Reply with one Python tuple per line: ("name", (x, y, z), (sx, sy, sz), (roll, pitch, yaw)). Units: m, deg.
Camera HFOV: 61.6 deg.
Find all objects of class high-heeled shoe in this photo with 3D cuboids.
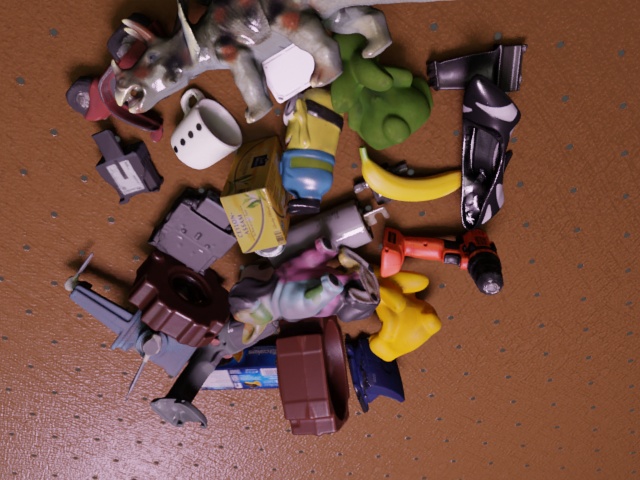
("high-heeled shoe", (0.224, -0.116, 0.779), (0.145, 0.086, 0.248), (-57, 141, -5))

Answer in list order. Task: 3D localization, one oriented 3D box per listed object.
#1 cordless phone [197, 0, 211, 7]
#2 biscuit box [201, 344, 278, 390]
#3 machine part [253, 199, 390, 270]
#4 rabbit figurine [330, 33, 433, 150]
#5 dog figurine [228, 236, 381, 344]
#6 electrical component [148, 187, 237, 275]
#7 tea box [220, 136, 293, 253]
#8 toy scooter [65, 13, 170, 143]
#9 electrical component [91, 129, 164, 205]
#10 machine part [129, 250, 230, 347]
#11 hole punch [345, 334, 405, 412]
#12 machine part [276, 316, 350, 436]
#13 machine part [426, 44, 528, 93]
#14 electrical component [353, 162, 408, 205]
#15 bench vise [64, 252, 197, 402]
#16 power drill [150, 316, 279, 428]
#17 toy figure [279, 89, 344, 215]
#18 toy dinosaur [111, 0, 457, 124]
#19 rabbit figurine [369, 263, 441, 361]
("cordless phone", (-0.073, -0.330, 0.689), (0.184, 0.089, 0.146), (-23, 122, 26))
("biscuit box", (-0.141, 0.245, 1.038), (0.203, 0.063, 0.059), (-6, 123, 16))
("machine part", (-0.002, -0.003, 0.893), (0.243, 0.079, 0.079), (-22, 121, 14))
("rabbit figurine", (0.061, -0.209, 0.732), (0.121, 0.159, 0.170), (-28, 105, 27))
("dog figurine", (-0.036, 0.095, 0.862), (0.219, 0.108, 0.191), (-32, 139, 28))
("electrical component", (-0.200, -0.019, 0.889), (0.115, 0.058, 0.134), (33, 117, -23))
("tea box", (-0.087, -0.071, 0.788), (0.068, 0.170, 0.098), (-11, 122, 11))
("toy scooter", (-0.253, -0.212, 0.750), (0.184, 0.075, 0.135), (-38, 116, 24))
("electrical component", (-0.302, -0.119, 0.825), (0.075, 0.048, 0.119), (-20, 121, 11))
("machine part", (-0.228, 0.093, 0.896), (0.179, 0.179, 0.056), (35, 113, -22))
("hole punch", (0.104, 0.256, 1.039), (0.092, 0.142, 0.115), (-15, 136, 10))
("machine part", (-0.010, 0.232, 0.954), (0.087, 0.201, 0.201), (-9, 81, 10))
("machine part", (0.223, -0.239, 0.769), (0.139, 0.039, 0.084), (-3, 129, -1))
("electrical component", (0.103, -0.088, 0.870), (0.094, 0.021, 0.063), (-23, 122, 4))
("bench vise", (-0.330, 0.139, 0.914), (0.240, 0.224, 0.129), (36, 92, -11))
("power drill", (-0.193, 0.219, 0.944), (0.232, 0.207, 0.085), (-13, 131, 34))
("toy figure", (-0.012, -0.127, 0.773), (0.089, 0.082, 0.180), (5, 82, -29))
("toy dinosaur", (-0.054, -0.258, 0.620), (0.405, 0.131, 0.192), (-23, 111, 23))
("rabbit figurine", (0.118, 0.110, 0.936), (0.173, 0.122, 0.162), (48, 155, 3))
